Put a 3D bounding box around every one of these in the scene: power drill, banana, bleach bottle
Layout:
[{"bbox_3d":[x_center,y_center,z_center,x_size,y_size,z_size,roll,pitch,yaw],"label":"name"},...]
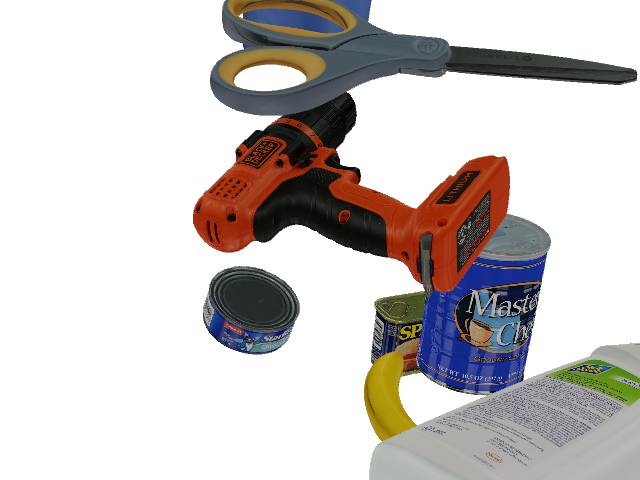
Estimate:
[{"bbox_3d":[0.031,-0.040,0.740,0.188,0.057,0.184,14,44,28],"label":"power drill"},{"bbox_3d":[0.080,0.175,1.120,0.069,0.037,0.198,10,24,-20],"label":"banana"},{"bbox_3d":[0.149,0.110,0.592,0.250,0.068,0.103,-17,25,-37],"label":"bleach bottle"}]

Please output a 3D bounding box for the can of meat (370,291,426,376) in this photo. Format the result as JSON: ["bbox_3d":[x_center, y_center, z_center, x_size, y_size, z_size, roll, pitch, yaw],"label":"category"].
[{"bbox_3d":[0.113,0.115,1.310,0.102,0.084,0.057,-7,29,-24],"label":"can of meat"}]

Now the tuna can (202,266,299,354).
[{"bbox_3d":[-0.065,0.064,0.983,0.086,0.034,0.086,14,36,-10],"label":"tuna can"}]

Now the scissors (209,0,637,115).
[{"bbox_3d":[0.036,-0.077,0.498,0.202,0.016,0.096,19,51,19],"label":"scissors"}]

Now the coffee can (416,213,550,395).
[{"bbox_3d":[0.147,0.055,0.976,0.103,0.140,0.103,5,23,-2],"label":"coffee can"}]

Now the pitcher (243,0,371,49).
[{"bbox_3d":[0.000,-0.271,0.899,0.145,0.243,0.149,7,18,7],"label":"pitcher"}]
